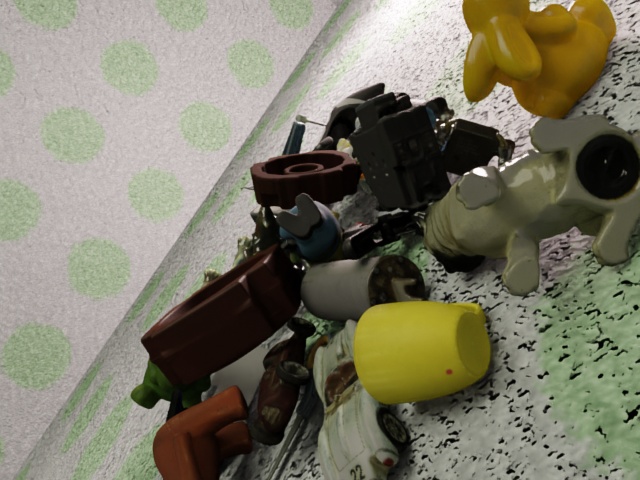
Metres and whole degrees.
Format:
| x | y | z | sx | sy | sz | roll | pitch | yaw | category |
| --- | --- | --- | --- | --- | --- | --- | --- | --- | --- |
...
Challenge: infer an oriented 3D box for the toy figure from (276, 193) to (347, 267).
| x | y | z | sx | sy | sz | roll | pitch | yaw | category |
| --- | --- | --- | --- | --- | --- | --- | --- | --- | --- |
| -0.005 | 0.000 | 0.737 | 0.082 | 0.089 | 0.180 | -20 | -16 | 5 | toy figure |

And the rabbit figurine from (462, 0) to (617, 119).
| x | y | z | sx | sy | sz | roll | pitch | yaw | category |
| --- | --- | --- | --- | --- | --- | --- | --- | --- | --- |
| 0.211 | -0.215 | 0.583 | 0.162 | 0.173 | 0.122 | -56 | 22 | -23 | rabbit figurine |

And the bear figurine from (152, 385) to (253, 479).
| x | y | z | sx | sy | sz | roll | pitch | yaw | category |
| --- | --- | --- | --- | --- | --- | --- | --- | --- | --- |
| -0.116 | 0.283 | 0.597 | 0.132 | 0.120 | 0.196 | -17 | 41 | -19 | bear figurine |

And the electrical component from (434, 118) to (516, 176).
| x | y | z | sx | sy | sz | roll | pitch | yaw | category |
| --- | --- | --- | --- | --- | --- | --- | --- | --- | --- |
| 0.168 | -0.104 | 0.614 | 0.045 | 0.102 | 0.078 | -67 | -1 | -48 | electrical component |

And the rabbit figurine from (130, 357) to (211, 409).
| x | y | z | sx | sy | sz | roll | pitch | yaw | category |
| --- | --- | --- | --- | --- | --- | --- | --- | --- | --- |
| -0.218 | 0.207 | 0.871 | 0.159 | 0.121 | 0.170 | -65 | 7 | -23 | rabbit figurine |

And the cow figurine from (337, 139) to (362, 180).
| x | y | z | sx | sy | sz | roll | pitch | yaw | category |
| --- | --- | --- | --- | --- | --- | --- | --- | --- | --- |
| 0.066 | -0.134 | 0.939 | 0.098 | 0.068 | 0.167 | -62 | 17 | -9 | cow figurine |

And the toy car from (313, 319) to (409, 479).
| x | y | z | sx | sy | sz | roll | pitch | yaw | category |
| --- | --- | --- | --- | --- | --- | --- | --- | --- | --- |
| 0.032 | 0.156 | 0.523 | 0.073 | 0.056 | 0.202 | -47 | 19 | 18 | toy car |

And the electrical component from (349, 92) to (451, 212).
| x | y | z | sx | sy | sz | roll | pitch | yaw | category |
| --- | --- | --- | --- | --- | --- | --- | --- | --- | --- |
| 0.087 | -0.101 | 0.623 | 0.058 | 0.134 | 0.115 | -24 | 6 | -15 | electrical component |

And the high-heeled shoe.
| x | y | z | sx | sy | sz | roll | pitch | yaw | category |
| --- | --- | --- | --- | --- | --- | --- | --- | --- | --- |
| 0.052 | -0.206 | 1.085 | 0.248 | 0.086 | 0.145 | -52 | 18 | 23 | high-heeled shoe |

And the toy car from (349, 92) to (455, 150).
| x | y | z | sx | sy | sz | roll | pitch | yaw | category |
| --- | --- | --- | --- | --- | --- | --- | --- | --- | --- |
| 0.126 | -0.137 | 0.747 | 0.109 | 0.102 | 0.162 | -50 | 33 | -13 | toy car |

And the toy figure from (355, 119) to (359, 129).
| x | y | z | sx | sy | sz | roll | pitch | yaw | category |
| --- | --- | --- | --- | --- | --- | --- | --- | --- | --- |
| 0.104 | -0.205 | 0.999 | 0.155 | 0.058 | 0.064 | -124 | 33 | -69 | toy figure |

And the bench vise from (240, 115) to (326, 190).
| x | y | z | sx | sy | sz | roll | pitch | yaw | category |
| --- | --- | --- | --- | --- | --- | --- | --- | --- | --- |
| -0.071 | -0.162 | 1.193 | 0.223 | 0.129 | 0.240 | -31 | -42 | -84 | bench vise |

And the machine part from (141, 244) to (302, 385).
| x | y | z | sx | sy | sz | roll | pitch | yaw | category |
| --- | --- | --- | --- | --- | --- | --- | --- | --- | --- |
| -0.123 | 0.098 | 0.731 | 0.201 | 0.087 | 0.201 | -33 | 7 | 7 | machine part |

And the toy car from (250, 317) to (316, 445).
| x | y | z | sx | sy | sz | roll | pitch | yaw | category |
| --- | --- | --- | --- | --- | --- | --- | --- | --- | --- |
| -0.044 | 0.156 | 0.640 | 0.202 | 0.053 | 0.089 | -84 | 15 | -76 | toy car |

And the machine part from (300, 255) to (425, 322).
| x | y | z | sx | sy | sz | roll | pitch | yaw | category |
| --- | --- | --- | --- | --- | --- | --- | --- | --- | --- |
| 0.044 | 0.059 | 0.634 | 0.079 | 0.079 | 0.243 | -59 | 20 | -18 | machine part |

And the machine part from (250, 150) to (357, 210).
| x | y | z | sx | sy | sz | roll | pitch | yaw | category |
| --- | --- | --- | --- | --- | --- | --- | --- | --- | --- |
| -0.025 | -0.096 | 0.850 | 0.179 | 0.056 | 0.179 | -5 | 20 | 2 | machine part |

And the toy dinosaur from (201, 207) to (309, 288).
| x | y | z | sx | sy | sz | roll | pitch | yaw | category |
| --- | --- | --- | --- | --- | --- | --- | --- | --- | --- |
| -0.150 | 0.112 | 0.958 | 0.404 | 0.131 | 0.192 | -52 | 17 | 23 | toy dinosaur |

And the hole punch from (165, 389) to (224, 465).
| x | y | z | sx | sy | sz | roll | pitch | yaw | category |
| --- | --- | --- | --- | --- | --- | --- | --- | --- | --- |
| -0.173 | 0.287 | 0.760 | 0.142 | 0.092 | 0.115 | -112 | 30 | -65 | hole punch |

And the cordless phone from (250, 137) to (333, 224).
| x | y | z | sx | sy | sz | roll | pitch | yaw | category |
| --- | --- | --- | --- | --- | --- | --- | --- | --- | --- |
| -0.039 | -0.098 | 0.982 | 0.146 | 0.089 | 0.184 | -42 | -11 | -44 | cordless phone |

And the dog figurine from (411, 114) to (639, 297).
| x | y | z | sx | sy | sz | roll | pitch | yaw | category |
| --- | --- | --- | --- | --- | --- | --- | --- | --- | --- |
| 0.178 | -0.036 | 0.482 | 0.172 | 0.121 | 0.190 | -18 | 3 | 1 | dog figurine |
